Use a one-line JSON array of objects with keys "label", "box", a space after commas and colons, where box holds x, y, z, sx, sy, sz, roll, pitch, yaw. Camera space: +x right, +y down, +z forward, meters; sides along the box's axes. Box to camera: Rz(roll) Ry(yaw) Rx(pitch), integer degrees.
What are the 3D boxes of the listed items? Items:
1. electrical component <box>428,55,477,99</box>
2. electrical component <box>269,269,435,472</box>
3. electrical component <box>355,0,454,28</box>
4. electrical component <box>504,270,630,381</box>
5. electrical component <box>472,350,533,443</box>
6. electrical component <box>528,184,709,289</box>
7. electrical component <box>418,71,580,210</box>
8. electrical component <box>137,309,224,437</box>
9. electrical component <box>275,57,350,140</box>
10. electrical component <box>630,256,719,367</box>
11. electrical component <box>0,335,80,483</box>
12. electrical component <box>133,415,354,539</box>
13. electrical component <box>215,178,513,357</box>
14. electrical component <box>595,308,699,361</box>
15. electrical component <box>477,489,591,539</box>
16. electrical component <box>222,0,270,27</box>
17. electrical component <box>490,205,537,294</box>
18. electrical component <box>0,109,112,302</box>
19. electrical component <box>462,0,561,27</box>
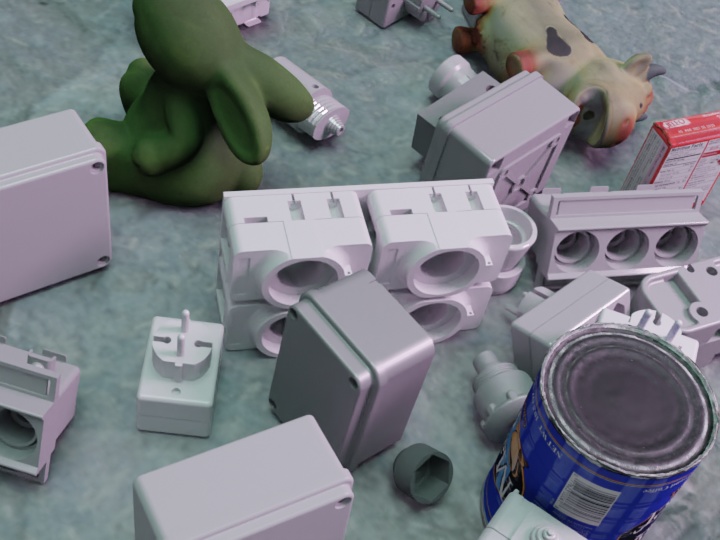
[{"label": "electrical component", "box": [0.089, -0.157, 0.934, 0.040, 0.040, 0.046, -32, 67, -32]}, {"label": "electrical component", "box": [-0.009, 0.066, 0.674, 0.057, 0.113, 0.078, -25, 59, -32]}, {"label": "electrical component", "box": [0.053, -0.259, 1.007, 0.076, 0.047, 0.083, 40, 54, 20]}, {"label": "electrical component", "box": [0.138, 0.036, 0.772, 0.083, 0.047, 0.076, -31, 40, -27]}, {"label": "electrical component", "box": [0.096, 0.082, 0.728, 0.048, 0.048, 0.062, -9, 46, -18]}, {"label": "electrical component", "box": [0.192, -0.030, 0.824, 0.121, 0.078, 0.063, -3, 32, -14]}, {"label": "electrical component", "box": [0.102, -0.083, 0.826, 0.109, 0.108, 0.056, -32, 65, -32]}, {"label": "electrical component", "box": [-0.113, 0.057, 0.684, 0.047, 0.076, 0.065, 7, 49, -5]}, {"label": "electrical component", "box": [-0.045, -0.136, 0.885, 0.081, 0.043, 0.043, 38, 53, 21]}, {"label": "electrical component", "box": [0.243, 0.034, 0.787, 0.095, 0.059, 0.053, -13, 54, -22]}, {"label": "electrical component", "box": [-0.239, 0.072, 0.653, 0.121, 0.078, 0.063, 16, 27, 3]}, {"label": "electrical component", "box": [-0.066, 0.145, 0.597, 0.109, 0.108, 0.056, -17, 53, -24]}, {"label": "electrical component", "box": [0.000, 0.000, 0.737, 0.186, 0.105, 0.060, -4, 51, -15]}, {"label": "electrical component", "box": [0.180, 0.051, 0.681, 0.066, 0.076, 0.047, 20, 52, 7]}, {"label": "electrical component", "box": [0.090, 0.177, 0.609, 0.062, 0.096, 0.061, 32, 51, 16]}, {"label": "electrical component", "box": [-0.135, -0.241, 0.944, 0.121, 0.063, 0.078, -29, 61, -31]}, {"label": "electrical component", "box": [0.104, -0.014, 0.803, 0.045, 0.055, 0.045, 6, 49, -7]}, {"label": "electrical component", "box": [-0.228, -0.040, 0.724, 0.109, 0.108, 0.056, -21, 54, -27]}, {"label": "electrical component", "box": [0.140, -0.271, 1.036, 0.083, 0.047, 0.075, -6, 51, -16]}]
